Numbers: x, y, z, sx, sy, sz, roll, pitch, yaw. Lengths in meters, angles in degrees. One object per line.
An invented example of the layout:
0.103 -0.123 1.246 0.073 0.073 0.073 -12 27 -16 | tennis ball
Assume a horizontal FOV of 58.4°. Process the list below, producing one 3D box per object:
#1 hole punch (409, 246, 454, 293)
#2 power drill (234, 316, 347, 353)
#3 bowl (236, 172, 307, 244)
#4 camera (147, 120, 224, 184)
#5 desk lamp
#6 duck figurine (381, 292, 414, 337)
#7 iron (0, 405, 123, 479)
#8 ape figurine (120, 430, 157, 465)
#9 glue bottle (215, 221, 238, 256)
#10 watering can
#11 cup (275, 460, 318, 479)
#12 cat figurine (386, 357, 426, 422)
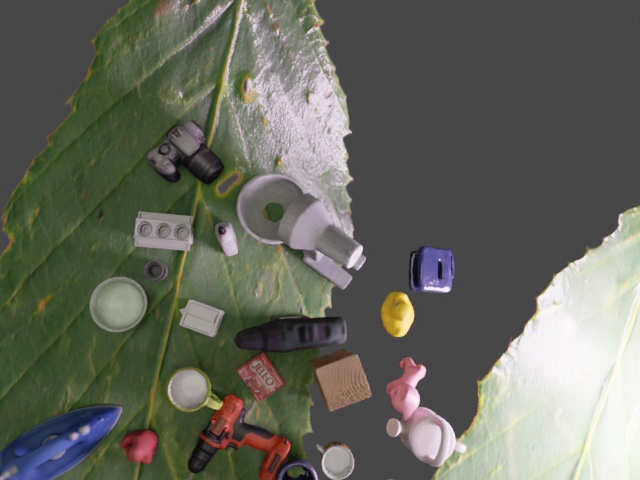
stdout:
0.263 0.067 1.327 0.101 0.091 0.109 2 83 -4 | hole punch
-0.062 0.203 1.225 0.229 0.208 0.076 -6 83 -5 | power drill
-0.106 -0.069 1.323 0.167 0.074 0.167 1 83 -4 | bowl
-0.300 -0.185 1.309 0.137 0.100 0.143 44 82 2 | camera
0.012 0.004 1.253 0.203 0.213 0.118 36 82 1 | desk lamp
0.183 0.169 1.310 0.077 0.086 0.104 4 82 -4 | duck figurine
-0.546 0.427 1.191 0.258 0.141 0.118 -31 86 -8 | iron
-0.389 0.449 1.226 0.076 0.092 0.078 -33 86 -8 | ape figurine
-0.208 -0.010 1.258 0.037 0.173 0.078 -18 84 -6 | glue bottle
0.229 0.426 1.227 0.173 0.194 0.101 -4 83 -5 | watering can
-0.040 0.522 1.244 0.118 0.095 0.092 31 82 0 | cup
0.196 0.331 1.275 0.067 0.117 0.128 29 82 0 | cat figurine
